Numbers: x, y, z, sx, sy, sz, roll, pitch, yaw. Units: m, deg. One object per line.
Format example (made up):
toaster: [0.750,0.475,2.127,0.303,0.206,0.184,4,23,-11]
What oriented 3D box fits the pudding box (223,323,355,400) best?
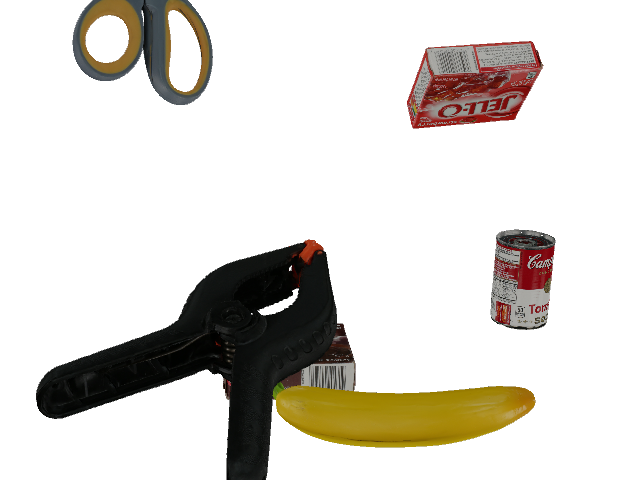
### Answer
pudding box: [-0.029,0.106,0.944,0.113,0.039,0.090,1,18,-6]

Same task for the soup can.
soup can: [0.235,0.045,1.247,0.068,0.102,0.068,2,17,-1]

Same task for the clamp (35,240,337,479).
clamp: [-0.038,0.058,0.521,0.120,0.039,0.171,31,47,26]

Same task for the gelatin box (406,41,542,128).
gelatin box: [0.118,-0.120,0.829,0.089,0.030,0.073,-5,-25,-11]

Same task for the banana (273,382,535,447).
banana: [0.050,0.119,0.756,0.198,0.037,0.069,2,29,14]

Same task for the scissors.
scissors: [-0.122,-0.180,0.684,0.096,0.202,0.016,-9,-13,-24]
